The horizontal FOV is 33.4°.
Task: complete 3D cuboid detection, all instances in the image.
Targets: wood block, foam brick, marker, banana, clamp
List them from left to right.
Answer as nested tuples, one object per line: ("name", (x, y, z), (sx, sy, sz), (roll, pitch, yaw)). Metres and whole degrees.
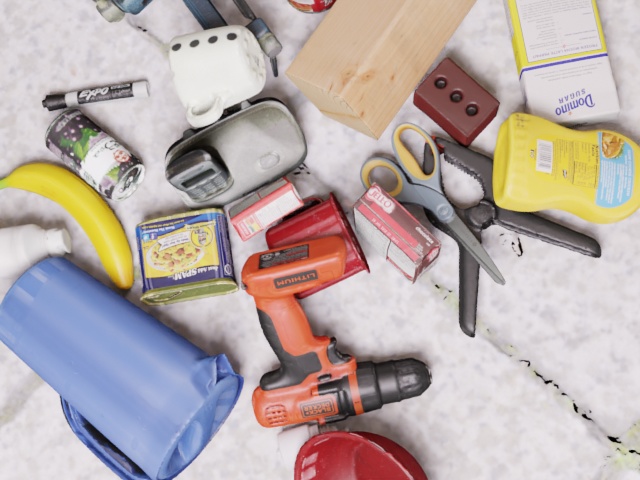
("banana", (-0.265, -0.028, 1.159), (0.198, 0.037, 0.070), (36, 103, 12))
("marker", (-0.250, -0.160, 1.188), (0.121, 0.020, 0.020), (-7, 79, 4))
("wood block", (0.071, -0.221, 1.117), (0.091, 0.090, 0.206), (31, 83, 39))
("foam brick", (0.144, -0.145, 1.128), (0.078, 0.051, 0.053), (42, 86, 11))
("clamp", (0.179, -0.024, 1.108), (0.164, 0.036, 0.210), (-26, 75, 0))

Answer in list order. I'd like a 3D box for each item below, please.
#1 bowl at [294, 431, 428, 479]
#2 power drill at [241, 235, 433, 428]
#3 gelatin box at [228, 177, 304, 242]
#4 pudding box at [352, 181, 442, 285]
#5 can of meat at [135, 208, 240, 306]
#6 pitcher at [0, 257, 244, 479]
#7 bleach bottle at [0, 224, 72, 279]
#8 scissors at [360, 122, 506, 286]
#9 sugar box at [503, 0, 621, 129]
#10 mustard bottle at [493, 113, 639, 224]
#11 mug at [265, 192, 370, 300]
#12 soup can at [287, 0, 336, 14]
("bowl", (0.054, 0.245, 1.037), (0.162, 0.055, 0.162), (18, 121, 32))
("power drill", (0.008, 0.093, 1.052), (0.184, 0.057, 0.187), (-13, 112, 2))
("gelatin box", (-0.057, -0.033, 1.108), (0.073, 0.089, 0.030), (-32, 99, -1))
("pudding box", (0.077, -0.004, 1.076), (0.039, 0.113, 0.090), (-44, 79, -8))
("can of meat", (-0.142, 0.018, 1.125), (0.102, 0.057, 0.084), (-10, 76, 3))
("pitcher", (-0.212, 0.133, 1.083), (0.243, 0.145, 0.149), (35, 72, 15))
("bleach bottle", (-0.389, 0.026, 1.124), (0.251, 0.102, 0.068), (-13, 84, 5))
("scissors", (0.108, -0.026, 1.095), (0.096, 0.016, 0.202), (-25, 71, 12))
("sugar box", (0.253, -0.205, 1.132), (0.093, 0.048, 0.176), (-9, 82, 4))
("mustard bottle", (0.274, -0.066, 1.082), (0.191, 0.058, 0.096), (9, 72, -9))
("mug", (-0.007, 0.001, 1.104), (0.081, 0.093, 0.117), (-26, 47, 5))
("soup can", (-0.013, -0.295, 1.146), (0.068, 0.102, 0.068), (-1, 79, 6))
